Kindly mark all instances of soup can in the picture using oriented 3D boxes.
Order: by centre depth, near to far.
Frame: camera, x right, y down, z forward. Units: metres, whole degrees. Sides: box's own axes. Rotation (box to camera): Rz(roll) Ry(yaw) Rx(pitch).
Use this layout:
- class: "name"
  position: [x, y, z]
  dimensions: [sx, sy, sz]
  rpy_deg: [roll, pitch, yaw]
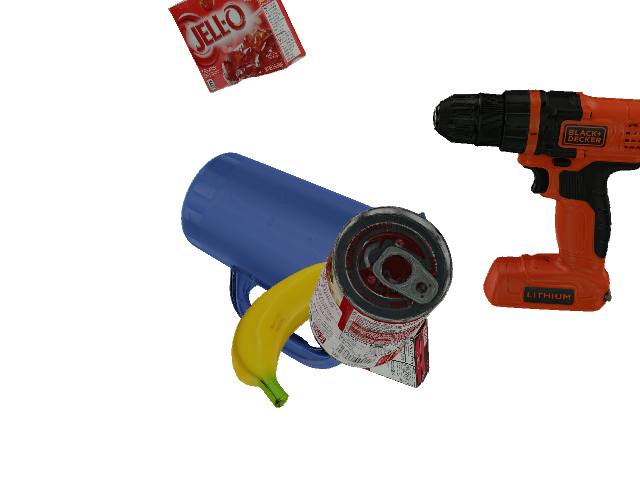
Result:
- class: "soup can"
  position: [0.032, 0.031, 0.631]
  dimensions: [0.068, 0.068, 0.102]
  rpy_deg: [0, -22, -9]

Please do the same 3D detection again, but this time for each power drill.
- class: "power drill"
  position: [0.181, -0.034, 0.887]
  dimensions: [0.184, 0.188, 0.057]
  rpy_deg: [4, 29, 5]

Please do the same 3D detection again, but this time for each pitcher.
- class: "pitcher"
  position: [-0.025, 0.011, 1.065]
  dimensions: [0.243, 0.145, 0.149]
  rpy_deg: [26, 28, 27]

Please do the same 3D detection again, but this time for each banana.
- class: "banana"
  position: [-0.016, 0.059, 0.816]
  dimensions: [0.070, 0.037, 0.197]
  rpy_deg: [31, 39, 10]

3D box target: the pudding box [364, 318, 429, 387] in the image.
- class: "pudding box"
  position: [0.070, 0.115, 1.248]
  dimensions: [0.114, 0.090, 0.039]
  rpy_deg: [16, 46, 24]

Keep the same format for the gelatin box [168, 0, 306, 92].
- class: "gelatin box"
  position: [-0.064, -0.157, 0.804]
  dimensions: [0.089, 0.073, 0.030]
  rpy_deg: [-9, 24, 42]
